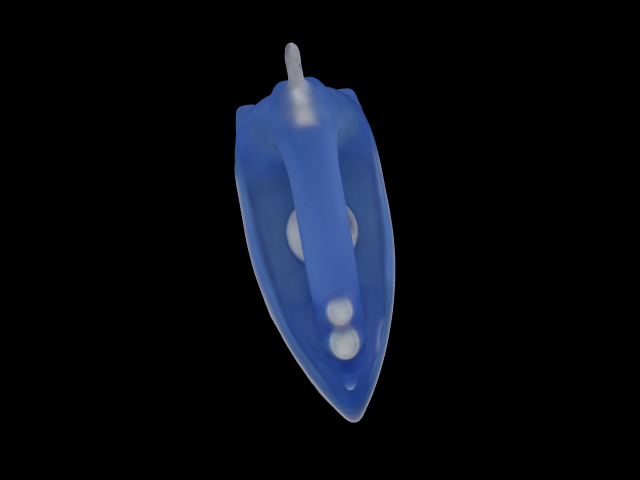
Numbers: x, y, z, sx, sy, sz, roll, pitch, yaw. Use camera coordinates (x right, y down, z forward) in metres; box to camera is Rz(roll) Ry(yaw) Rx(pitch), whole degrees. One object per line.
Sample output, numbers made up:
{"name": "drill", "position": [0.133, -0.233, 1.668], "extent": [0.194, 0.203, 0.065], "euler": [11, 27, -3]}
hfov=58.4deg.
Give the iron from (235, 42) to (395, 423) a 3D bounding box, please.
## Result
{"name": "iron", "position": [0.004, 0.001, 0.400], "extent": [0.118, 0.141, 0.258], "euler": [-11, 79, -2]}
